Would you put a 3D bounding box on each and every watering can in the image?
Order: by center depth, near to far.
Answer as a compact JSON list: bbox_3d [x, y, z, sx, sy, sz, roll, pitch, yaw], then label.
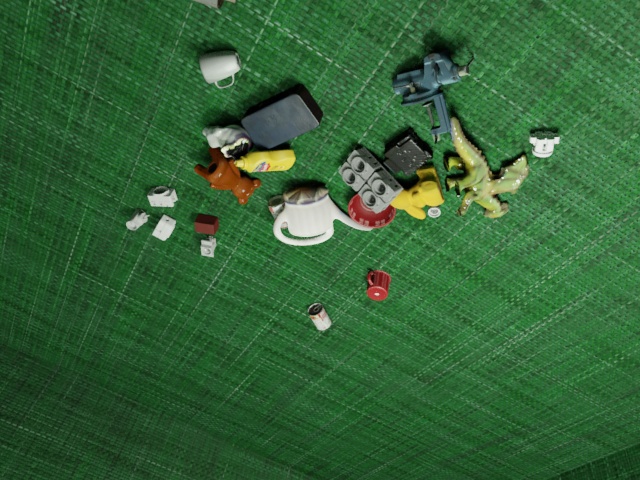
[{"bbox_3d":[0.005,-0.089,1.776,0.348,0.106,0.219,-10,122,-3],"label":"watering can"}]

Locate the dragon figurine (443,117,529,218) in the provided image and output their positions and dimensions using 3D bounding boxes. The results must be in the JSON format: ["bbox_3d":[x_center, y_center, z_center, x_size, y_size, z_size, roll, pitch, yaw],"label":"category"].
[{"bbox_3d":[0.513,-0.210,1.572,0.243,0.125,0.400,-12,131,0],"label":"dragon figurine"}]

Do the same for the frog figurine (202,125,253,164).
[{"bbox_3d":[-0.292,-0.327,1.640,0.137,0.162,0.121,8,124,-50],"label":"frog figurine"}]
